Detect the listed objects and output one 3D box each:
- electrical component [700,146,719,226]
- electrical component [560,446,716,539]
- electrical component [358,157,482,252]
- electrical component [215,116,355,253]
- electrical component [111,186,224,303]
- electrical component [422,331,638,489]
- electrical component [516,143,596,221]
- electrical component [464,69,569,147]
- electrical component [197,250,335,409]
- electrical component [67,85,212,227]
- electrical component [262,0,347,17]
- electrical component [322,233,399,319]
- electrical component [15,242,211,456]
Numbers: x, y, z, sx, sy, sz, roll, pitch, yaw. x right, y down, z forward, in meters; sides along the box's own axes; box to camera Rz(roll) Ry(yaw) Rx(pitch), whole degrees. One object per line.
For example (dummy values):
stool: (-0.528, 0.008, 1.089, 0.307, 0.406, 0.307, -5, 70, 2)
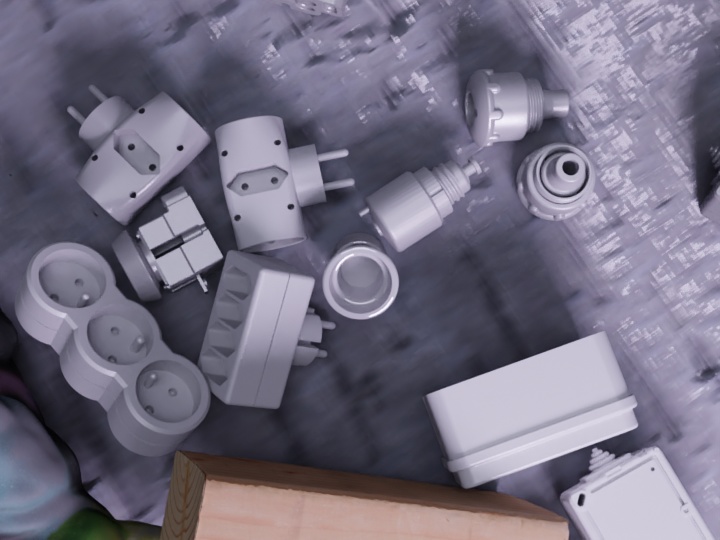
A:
electrical component: (0.256, -0.048, 0.660, 0.096, 0.061, 0.061, 32, 86, 11)
electrical component: (0.164, 0.150, 0.643, 0.062, 0.061, 0.096, -29, 78, -3)
electrical component: (0.040, -0.044, 0.667, 0.078, 0.040, 0.040, -33, 86, -3)
electrical component: (-0.044, -0.056, 0.667, 0.079, 0.043, 0.077, -12, 85, -1)
electrical component: (-0.119, -0.011, 0.663, 0.055, 0.048, 0.066, -28, 85, -10)
electrical component: (0.099, 0.083, 0.637, 0.113, 0.078, 0.057, -20, 82, -2)
electrical component: (0.123, -0.057, 0.657, 0.048, 0.062, 0.048, 0, 85, 0)
electrical component: (0.098, -0.102, 0.672, 0.062, 0.048, 0.048, -5, 85, -8)
electrical component: (-0.049, 0.038, 0.654, 0.076, 0.047, 0.083, 11, 98, -35)
electrical component: (-0.147, -0.081, 0.670, 0.079, 0.043, 0.077, 44, 86, 4)
electrical component: (-0.041, -0.199, 0.673, 0.078, 0.058, 0.057, 17, 88, 2)
electrical component: (0.000, 0.000, 0.651, 0.044, 0.065, 0.044, 0, 104, -1)
electrical component: (-0.154, 0.055, 0.649, 0.138, 0.073, 0.052, 48, 50, 5)
